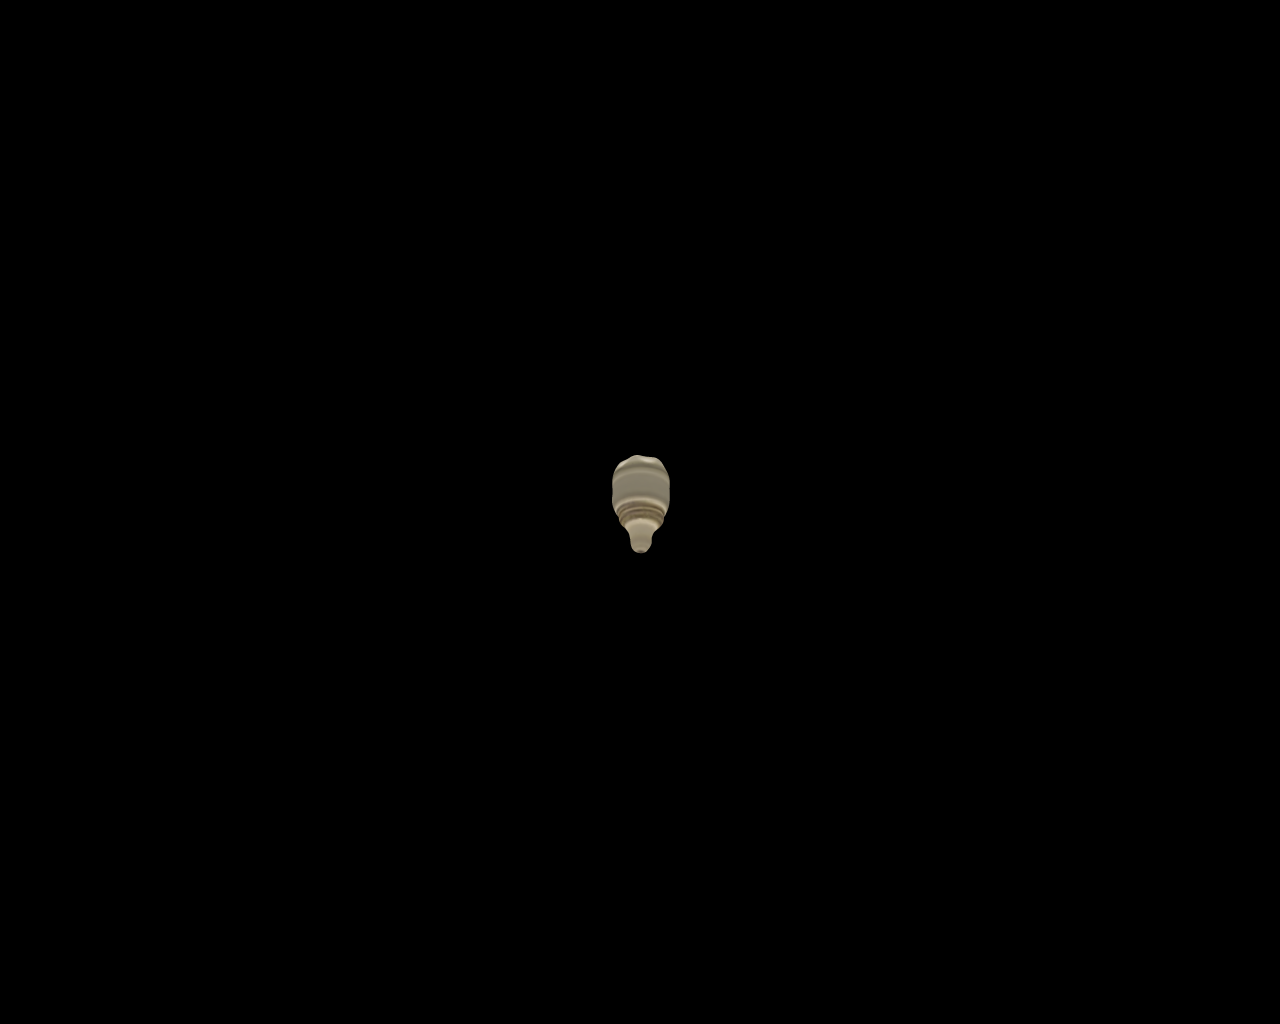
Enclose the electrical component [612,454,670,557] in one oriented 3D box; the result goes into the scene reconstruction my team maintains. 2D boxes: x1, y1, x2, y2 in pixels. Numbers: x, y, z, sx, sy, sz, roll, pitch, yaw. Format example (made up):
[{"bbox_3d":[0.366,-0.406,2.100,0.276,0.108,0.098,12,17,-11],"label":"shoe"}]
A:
[{"bbox_3d":[0.001,-0.003,0.650,0.035,0.061,0.035,0,-29,0],"label":"electrical component"}]
